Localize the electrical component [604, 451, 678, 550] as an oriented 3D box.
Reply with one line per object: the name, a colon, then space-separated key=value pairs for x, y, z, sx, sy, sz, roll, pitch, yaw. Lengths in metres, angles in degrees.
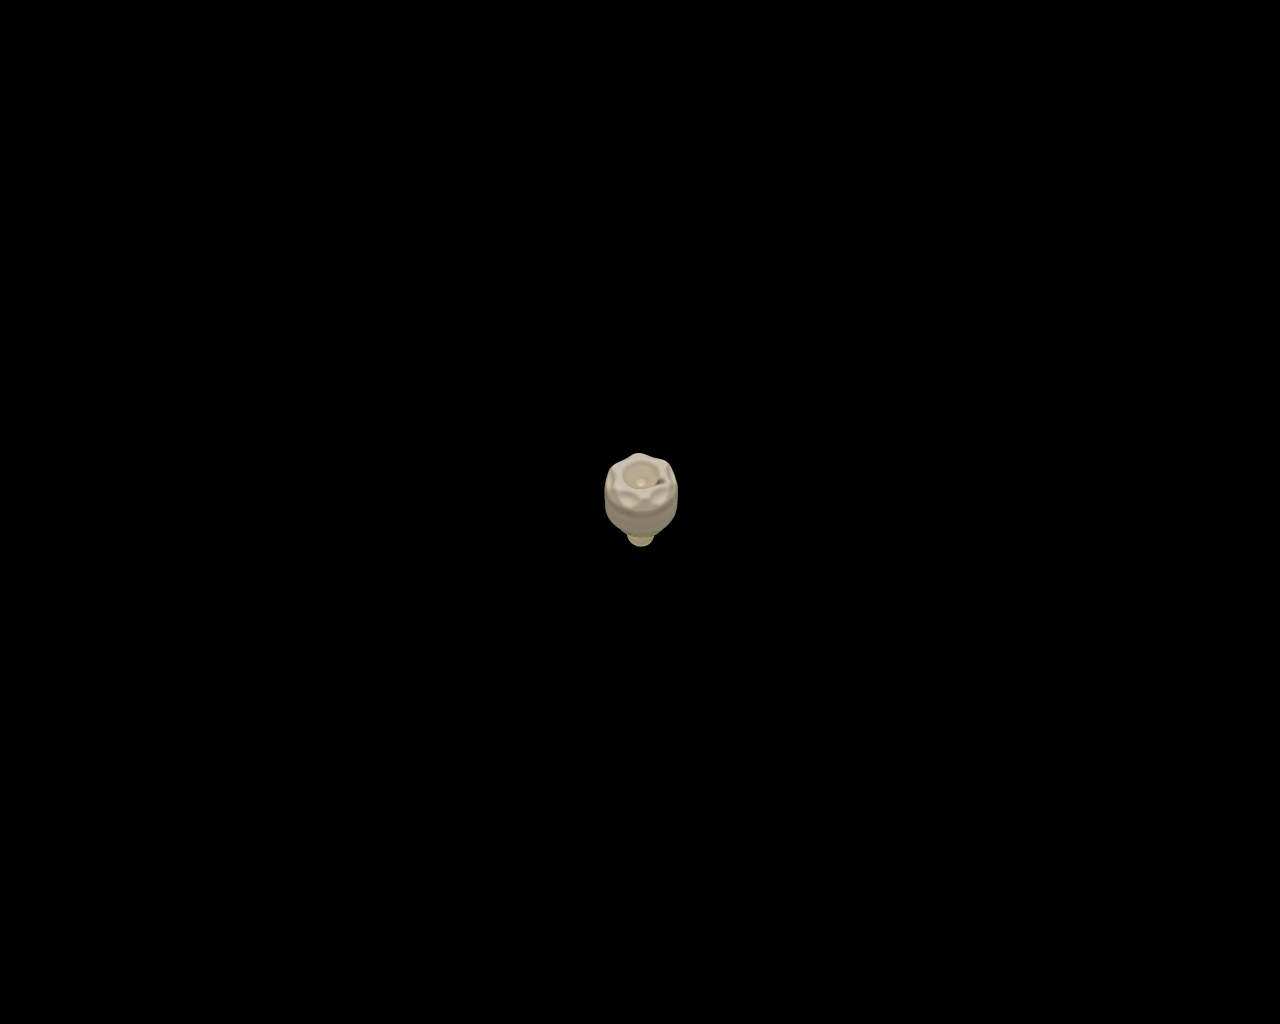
electrical component: x=0.001 y=-0.003 z=0.650 sx=0.043 sy=0.043 sz=0.062 roll=0 pitch=-41 yaw=0
